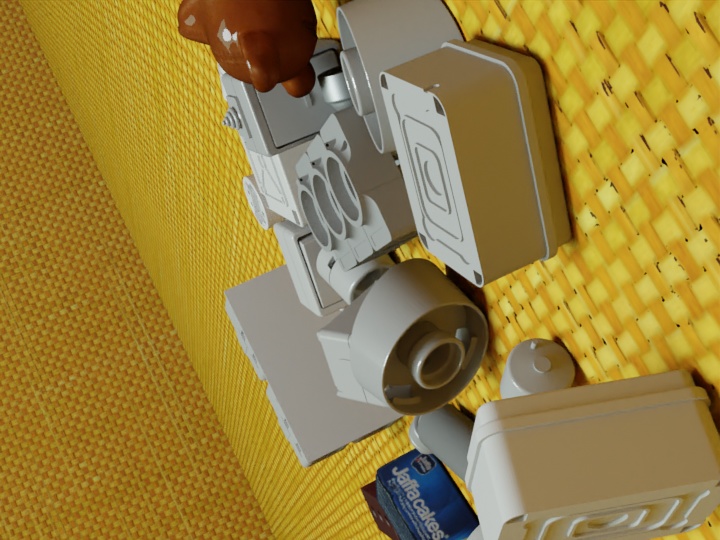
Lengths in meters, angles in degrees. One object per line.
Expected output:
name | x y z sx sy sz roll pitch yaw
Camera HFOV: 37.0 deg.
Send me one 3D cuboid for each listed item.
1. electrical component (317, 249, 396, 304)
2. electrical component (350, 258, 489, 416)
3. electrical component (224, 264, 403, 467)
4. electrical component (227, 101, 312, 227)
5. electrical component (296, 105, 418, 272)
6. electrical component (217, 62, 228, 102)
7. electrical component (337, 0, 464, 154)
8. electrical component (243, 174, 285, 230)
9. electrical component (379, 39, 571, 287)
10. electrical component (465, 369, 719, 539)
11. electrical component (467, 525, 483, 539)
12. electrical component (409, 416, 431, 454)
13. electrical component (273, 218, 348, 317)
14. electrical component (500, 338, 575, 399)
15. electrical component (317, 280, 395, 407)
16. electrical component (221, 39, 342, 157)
electrical component | 0.000 0.000 0.874 0.047 0.055 0.055 49 158 36
electrical component | 0.039 0.048 0.742 0.064 0.099 0.099 40 151 45
electrical component | -0.049 0.089 1.073 0.186 0.105 0.060 62 164 12
electrical component | -0.059 -0.102 0.910 0.109 0.056 0.108 31 142 65
electrical component | 0.005 -0.057 0.754 0.089 0.062 0.150 65 165 2
electrical component | -0.087 -0.181 0.848 0.095 0.054 0.059 -106 12 -48
electrical component | 0.024 -0.119 0.637 0.099 0.064 0.099 162 90 -87
electrical component | -0.081 -0.073 1.043 0.055 0.047 0.055 57 163 29
electrical component | 0.062 -0.059 0.569 0.078 0.057 0.113 40 151 58
electrical component | 0.112 0.096 0.520 0.078 0.113 0.057 90 169 -57
electrical component | 0.114 0.209 0.714 0.060 0.108 0.108 -154 42 -76
electrical component | 0.061 0.131 0.903 0.035 0.035 0.061 59 161 22
electrical component | -0.025 -0.004 0.935 0.061 0.062 0.096 30 142 65
electrical component | 0.105 0.073 0.655 0.040 0.040 0.078 58 163 27
electrical component | 0.025 0.051 0.819 0.061 0.096 0.061 7 125 39
electrical component | -0.054 -0.124 0.784 0.061 0.096 0.061 29 141 64
